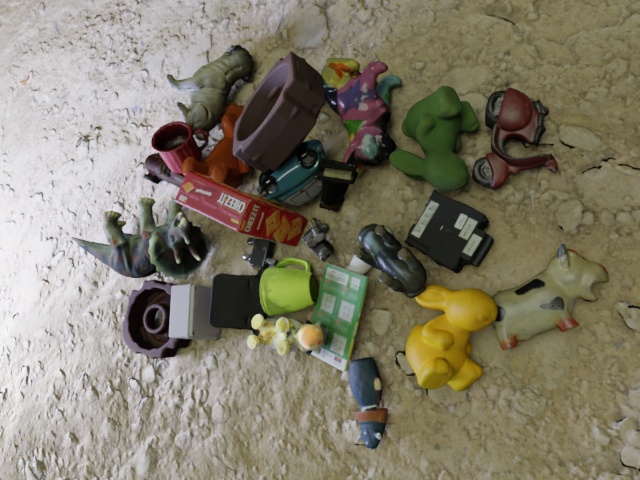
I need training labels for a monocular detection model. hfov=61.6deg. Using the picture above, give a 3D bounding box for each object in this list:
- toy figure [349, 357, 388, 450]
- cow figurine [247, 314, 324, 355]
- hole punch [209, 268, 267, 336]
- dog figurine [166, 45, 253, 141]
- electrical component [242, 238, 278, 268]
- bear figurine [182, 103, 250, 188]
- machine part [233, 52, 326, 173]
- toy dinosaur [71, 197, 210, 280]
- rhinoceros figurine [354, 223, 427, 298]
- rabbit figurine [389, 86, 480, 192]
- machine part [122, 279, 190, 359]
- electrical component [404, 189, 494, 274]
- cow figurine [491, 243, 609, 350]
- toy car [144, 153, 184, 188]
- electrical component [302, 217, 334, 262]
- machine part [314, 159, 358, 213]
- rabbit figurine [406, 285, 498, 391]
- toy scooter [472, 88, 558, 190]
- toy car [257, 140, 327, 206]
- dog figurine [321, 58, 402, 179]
[{"bbox_3d":[0.088,0.288,0.954,0.058,0.064,0.154,-6,78,-16],"label":"toy figure"},{"bbox_3d":[-0.047,0.181,1.007,0.168,0.098,0.068,0,80,38],"label":"cow figurine"},{"bbox_3d":[-0.163,0.129,1.100,0.116,0.092,0.142,6,76,-5],"label":"hole punch"},{"bbox_3d":[-0.227,-0.334,1.226,0.191,0.121,0.172,-20,104,2],"label":"dog figurine"},{"bbox_3d":[-0.121,0.026,1.124,0.094,0.021,0.063,10,81,37],"label":"electrical component"},{"bbox_3d":[-0.198,-0.212,1.161,0.120,0.132,0.195,17,92,22],"label":"bear figurine"},{"bbox_3d":[-0.080,-0.244,1.042,0.201,0.087,0.201,-44,32,26],"label":"machine part"},{"bbox_3d":[-0.404,0.019,1.213,0.405,0.131,0.192,-20,74,28],"label":"toy dinosaur"},{"bbox_3d":[0.124,0.025,0.952,0.073,0.112,0.190,-55,36,12],"label":"rhinoceros figurine"},{"bbox_3d":[0.206,-0.164,0.966,0.159,0.121,0.170,-17,69,28],"label":"rabbit figurine"},{"bbox_3d":[-0.351,0.173,1.178,0.180,0.056,0.179,-5,78,25],"label":"machine part"},{"bbox_3d":[0.235,-0.009,0.953,0.134,0.058,0.115,34,95,27],"label":"electrical component"},{"bbox_3d":[0.361,0.089,0.862,0.195,0.085,0.127,-26,75,18],"label":"cow figurine"},{"bbox_3d":[-0.334,-0.154,1.252,0.202,0.053,0.089,26,87,28],"label":"toy car"},{"bbox_3d":[-0.001,-0.003,1.043,0.078,0.102,0.045,45,102,0],"label":"electrical component"},{"bbox_3d":[0.028,-0.105,1.022,0.084,0.138,0.039,1,59,-3],"label":"machine part"},{"bbox_3d":[0.225,0.143,0.885,0.173,0.122,0.162,-61,26,32],"label":"rabbit figurine"},{"bbox_3d":[0.348,-0.172,0.929,0.135,0.075,0.183,11,86,26],"label":"toy scooter"},{"bbox_3d":[-0.043,-0.122,1.076,0.161,0.102,0.109,-40,20,-1],"label":"toy car"},{"bbox_3d":[0.068,-0.236,1.056,0.192,0.108,0.219,14,87,26],"label":"dog figurine"}]
